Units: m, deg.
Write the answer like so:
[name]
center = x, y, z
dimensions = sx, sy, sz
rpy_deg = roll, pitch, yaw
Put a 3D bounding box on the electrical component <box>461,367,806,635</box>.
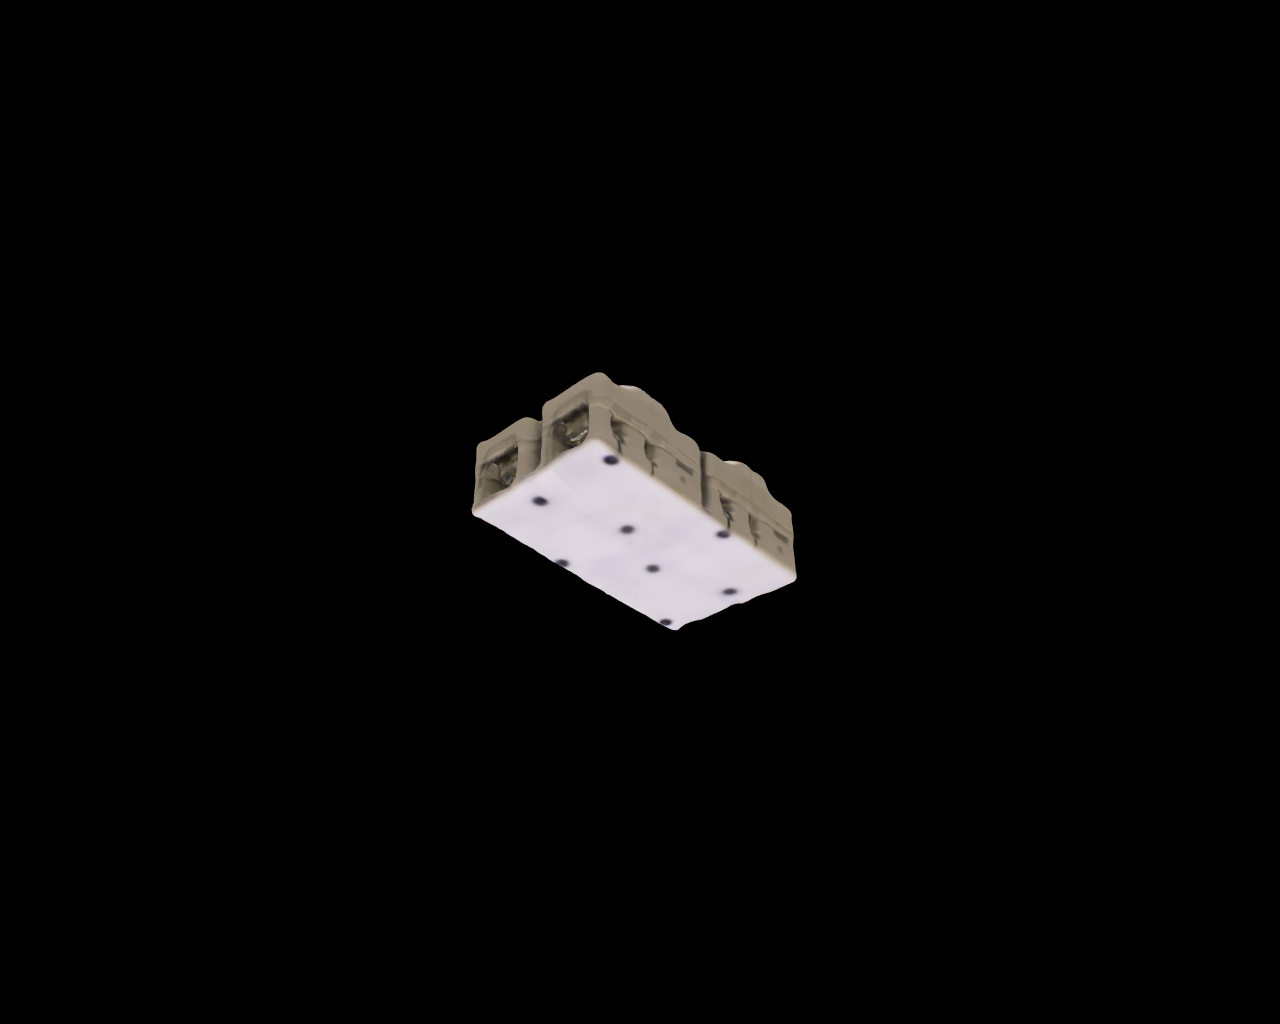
[electrical component]
center = 0.001, -0.003, 0.650
dimensions = 0.105, 0.060, 0.186
rpy_deg = -27, -44, 33
